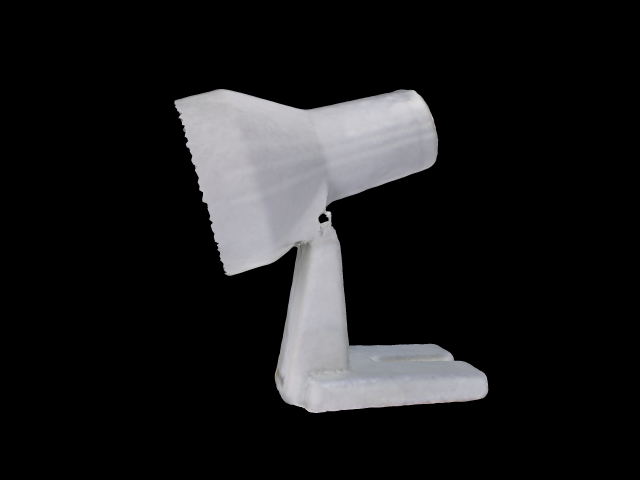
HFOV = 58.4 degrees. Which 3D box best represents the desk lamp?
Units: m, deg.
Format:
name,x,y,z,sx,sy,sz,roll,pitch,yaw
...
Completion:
name,x,y,z,sx,sy,sz,roll,pitch,yaw
desk lamp,0.004,0.001,0.400,0.203,0.213,0.118,-1,4,-11
